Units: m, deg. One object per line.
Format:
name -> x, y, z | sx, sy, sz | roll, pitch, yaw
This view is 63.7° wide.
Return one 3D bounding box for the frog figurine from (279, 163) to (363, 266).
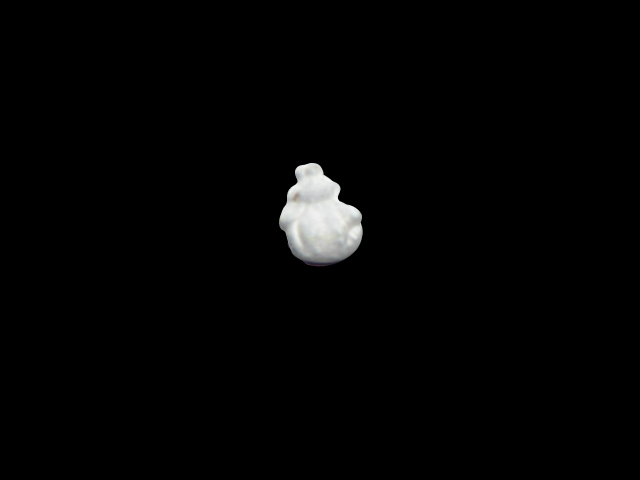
frog figurine -> 0.003, -0.043, 0.850 | 0.137, 0.156, 0.125 | 6, 30, 10
